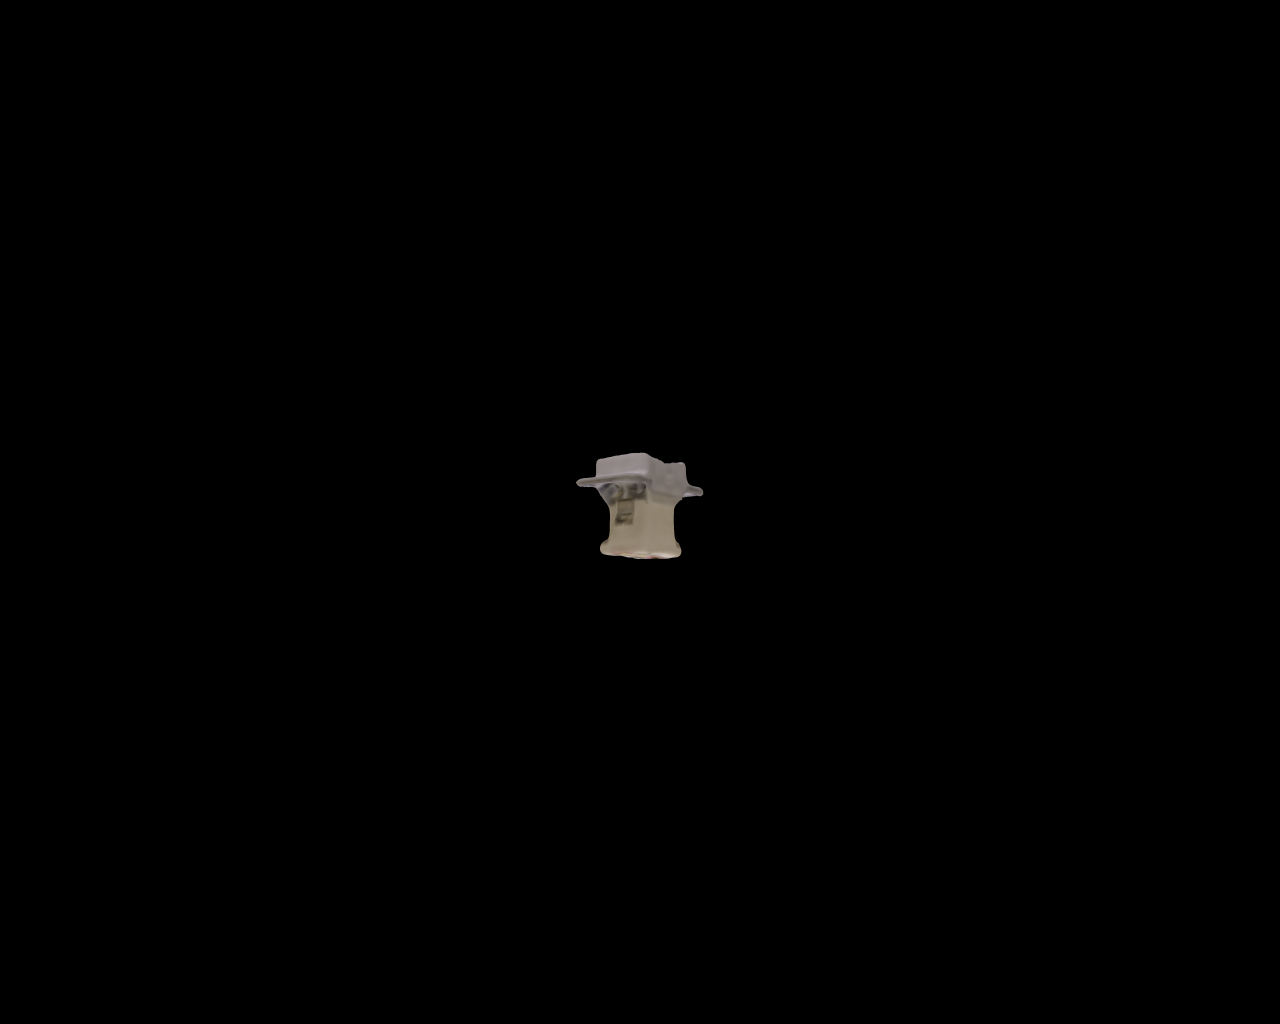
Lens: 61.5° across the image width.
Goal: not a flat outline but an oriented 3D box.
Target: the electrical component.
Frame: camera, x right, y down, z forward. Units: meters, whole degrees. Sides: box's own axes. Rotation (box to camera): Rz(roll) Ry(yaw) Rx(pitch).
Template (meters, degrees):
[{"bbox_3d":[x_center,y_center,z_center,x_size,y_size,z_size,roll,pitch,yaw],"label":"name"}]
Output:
[{"bbox_3d":[0.001,-0.003,0.650,0.042,0.063,0.081,-5,-8,35],"label":"electrical component"}]
